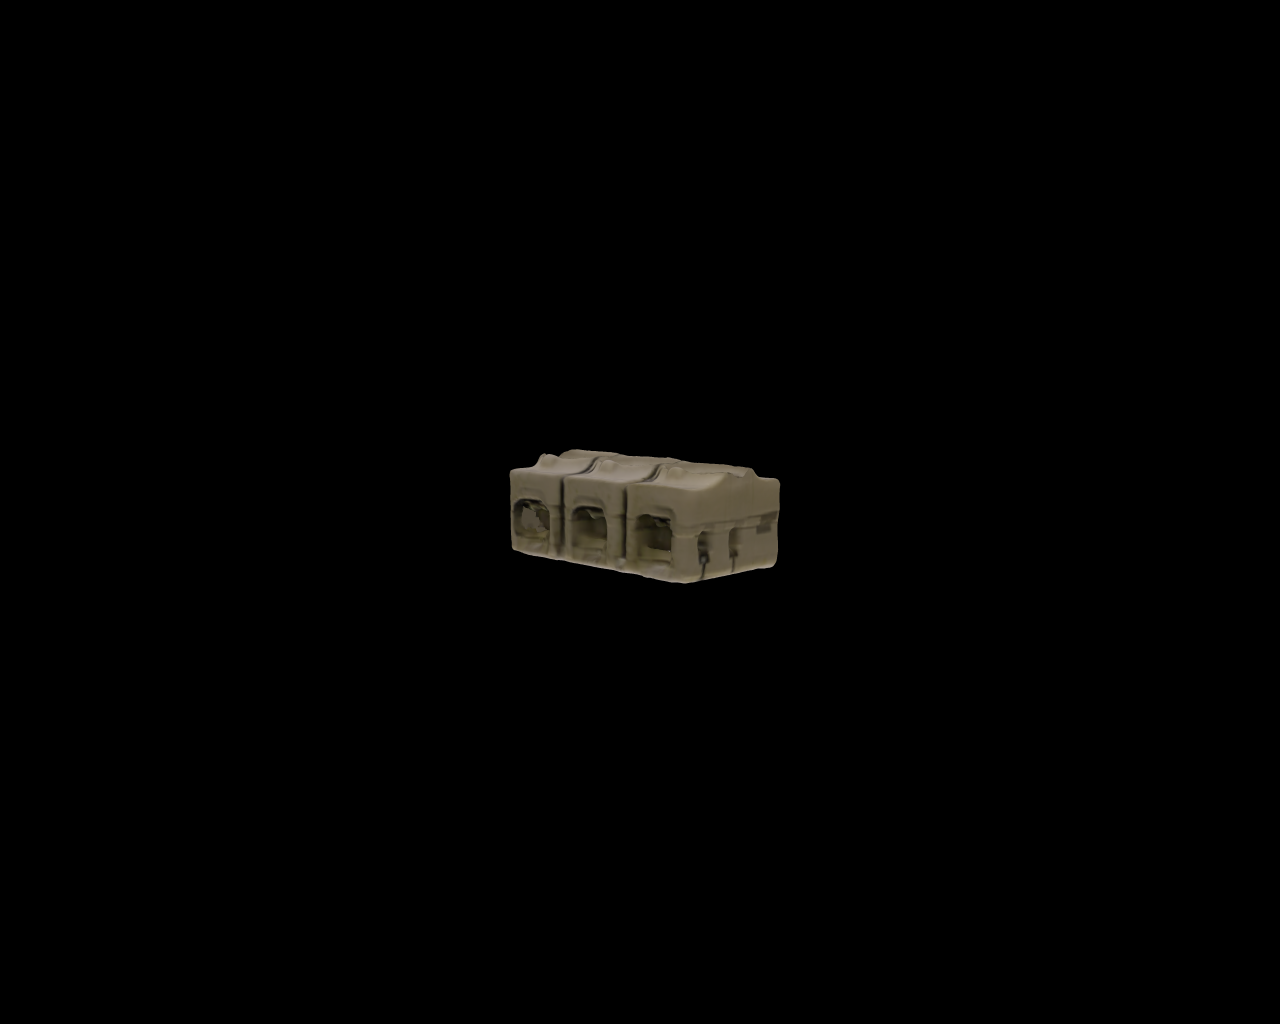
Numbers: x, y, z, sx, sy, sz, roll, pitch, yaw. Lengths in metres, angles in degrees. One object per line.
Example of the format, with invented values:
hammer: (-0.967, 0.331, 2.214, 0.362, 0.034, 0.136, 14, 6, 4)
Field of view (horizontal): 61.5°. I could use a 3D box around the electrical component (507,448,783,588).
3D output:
electrical component: (0.001, -0.003, 0.650, 0.150, 0.061, 0.090, 8, 12, 43)
